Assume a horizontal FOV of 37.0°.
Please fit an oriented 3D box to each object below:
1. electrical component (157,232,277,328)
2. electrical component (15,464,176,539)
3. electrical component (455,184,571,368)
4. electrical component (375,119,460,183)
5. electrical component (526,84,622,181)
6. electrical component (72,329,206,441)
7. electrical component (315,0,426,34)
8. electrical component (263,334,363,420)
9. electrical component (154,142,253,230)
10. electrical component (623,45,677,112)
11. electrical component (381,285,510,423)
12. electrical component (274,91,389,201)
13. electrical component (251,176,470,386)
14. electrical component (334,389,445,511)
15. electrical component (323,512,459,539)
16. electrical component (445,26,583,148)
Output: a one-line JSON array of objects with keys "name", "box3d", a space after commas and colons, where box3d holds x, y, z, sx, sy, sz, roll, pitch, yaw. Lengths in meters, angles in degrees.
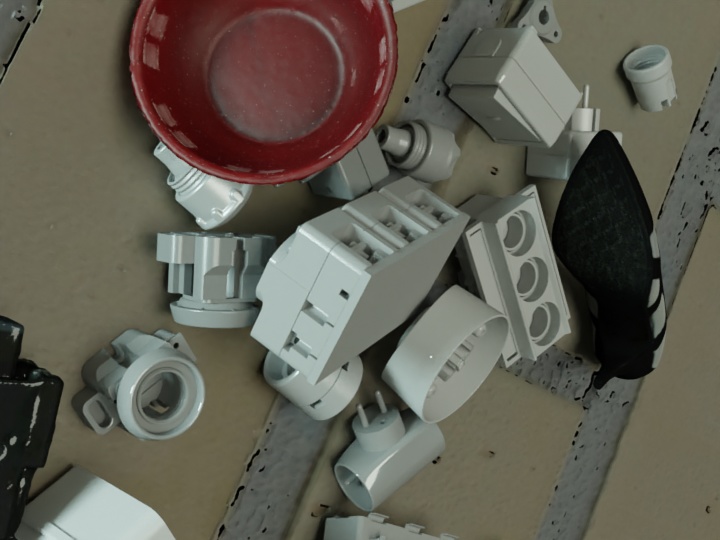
[{"name": "electrical component", "box3d": [-0.092, 0.006, 0.690, 0.078, 0.058, 0.057, -1, 96, -39]}, {"name": "electrical component", "box3d": [-0.152, 0.173, 0.639, 0.057, 0.113, 0.078, -40, 121, -29]}, {"name": "electrical component", "box3d": [0.115, 0.003, 0.848, 0.079, 0.063, 0.121, -34, 118, -29]}, {"name": "electrical component", "box3d": [0.039, -0.089, 0.783, 0.062, 0.043, 0.043, 14, 90, -38]}, {"name": "electrical component", "box3d": [0.177, -0.114, 0.884, 0.066, 0.047, 0.076, -5, 102, -37]}, {"name": "electrical component", "box3d": [-0.133, 0.073, 0.671, 0.078, 0.057, 0.058, -40, 120, -26]}, {"name": "electrical component", "box3d": [-0.003, -0.199, 0.722, 0.095, 0.054, 0.059, -29, 115, -31]}, {"name": "electrical component", "box3d": [-0.034, 0.070, 0.751, 0.047, 0.055, 0.055, 39, 75, -32]}, {"name": "electrical component", "box3d": [-0.102, -0.059, 0.679, 0.062, 0.048, 0.048, 42, 72, -25]}, {"name": "electrical component", "box3d": [0.256, -0.167, 0.942, 0.040, 0.040, 0.046, -47, 129, -22]}, {"name": "electrical component", "box3d": [0.064, 0.062, 0.797, 0.099, 0.064, 0.099, -48, 168, -13]}, {"name": "electrical component", "box3d": [-0.033, -0.083, 0.725, 0.076, 0.047, 0.083, -37, 119, -27]}, {"name": "electrical component", "box3d": [0.000, 0.000, 0.710, 0.150, 0.062, 0.089, -30, 151, -57]}, {"name": "electrical component", "box3d": [0.018, 0.127, 0.808, 0.077, 0.043, 0.079, -34, 118, -28]}, {"name": "electrical component", "box3d": [0.026, 0.227, 0.819, 0.121, 0.079, 0.063, 26, 61, -38]}, {"name": "electrical component", "box3d": [0.120, -0.133, 0.826, 0.096, 0.062, 0.061, 43, 72, -35]}]
